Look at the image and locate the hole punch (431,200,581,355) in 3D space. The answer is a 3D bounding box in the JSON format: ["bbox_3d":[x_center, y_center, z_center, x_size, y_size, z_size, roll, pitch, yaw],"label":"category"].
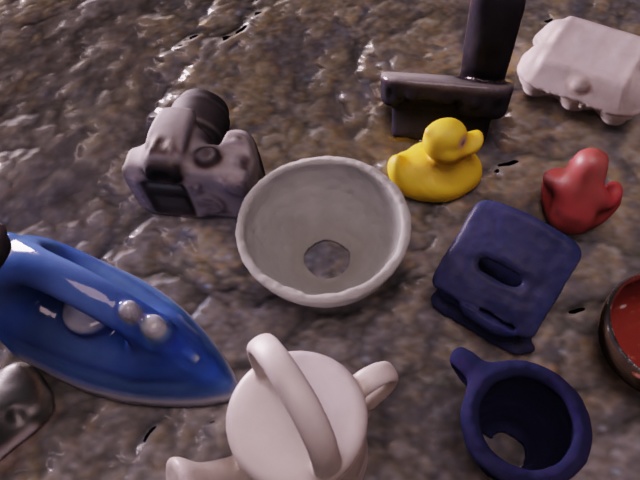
[{"bbox_3d":[0.167,0.034,0.522,0.108,0.091,0.101,30,64,21],"label":"hole punch"}]

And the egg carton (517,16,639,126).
[{"bbox_3d":[0.314,-0.199,0.672,0.150,0.069,0.107,26,63,20],"label":"egg carton"}]

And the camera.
[{"bbox_3d":[-0.129,-0.105,0.627,0.143,0.101,0.137,5,58,7],"label":"camera"}]

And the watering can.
[{"bbox_3d":[-0.021,0.137,0.409,0.100,0.194,0.173,32,65,22],"label":"watering can"}]

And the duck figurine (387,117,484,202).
[{"bbox_3d":[0.124,-0.092,0.608,0.104,0.086,0.077,-6,57,1],"label":"duck figurine"}]

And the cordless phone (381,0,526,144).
[{"bbox_3d":[0.139,-0.196,0.615,0.147,0.185,0.094,5,58,8],"label":"cordless phone"}]

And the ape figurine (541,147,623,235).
[{"bbox_3d":[0.262,-0.055,0.571,0.077,0.092,0.076,33,65,22],"label":"ape figurine"}]

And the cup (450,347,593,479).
[{"bbox_3d":[0.142,0.144,0.451,0.092,0.095,0.117,-35,61,-17],"label":"cup"}]

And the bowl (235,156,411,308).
[{"bbox_3d":[0.005,0.002,0.564,0.167,0.075,0.167,-2,57,3],"label":"bowl"}]

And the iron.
[{"bbox_3d":[-0.192,0.062,0.500,0.257,0.141,0.119,19,61,16],"label":"iron"}]

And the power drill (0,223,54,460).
[{"bbox_3d":[-0.300,0.106,0.441,0.230,0.209,0.075,-41,63,-20],"label":"power drill"}]
